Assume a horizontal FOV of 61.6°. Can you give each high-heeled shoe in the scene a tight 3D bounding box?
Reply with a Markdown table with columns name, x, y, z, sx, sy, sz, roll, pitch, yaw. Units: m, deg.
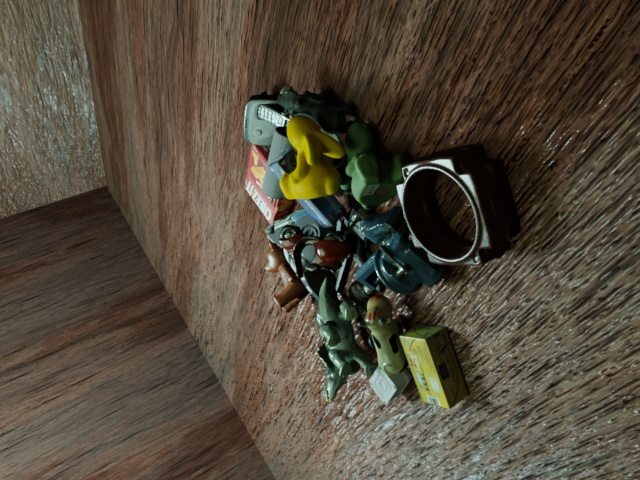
| name | x | y | z | sx | sy | sz | roll | pitch | yaw |
| --- | --- | --- | --- | --- | --- | --- | --- | --- | --- |
| high-heeled shoe | -0.033 | 0.106 | 1.553 | 0.248 | 0.086 | 0.145 | 65 | 155 | 10 |

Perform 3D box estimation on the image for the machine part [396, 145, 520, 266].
| name | x | y | z | sx | sy | sz | roll | pitch | yaw |
| --- | --- | --- | --- | --- | --- | --- | --- | --- | --- |
| machine part | 0.238 | -0.058 | 0.959 | 0.202 | 0.087 | 0.200 | 1 | 112 | 61 |

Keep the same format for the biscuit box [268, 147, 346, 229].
| name | x | y | z | sx | sy | sz | roll | pitch | yaw |
| --- | --- | --- | --- | --- | --- | --- | --- | --- | --- |
| biscuit box | -0.028 | -0.119 | 1.260 | 0.202 | 0.059 | 0.063 | 48 | 157 | -15 |

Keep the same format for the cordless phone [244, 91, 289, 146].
| name | x | y | z | sx | sy | sz | roll | pitch | yaw |
| --- | --- | --- | --- | --- | --- | --- | --- | --- | --- |
| cordless phone | -0.105 | -0.286 | 1.389 | 0.184 | 0.089 | 0.146 | 33 | 141 | 17 |

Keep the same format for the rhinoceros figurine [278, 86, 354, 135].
| name | x | y | z | sx | sy | sz | roll | pitch | yaw |
| --- | --- | --- | --- | --- | --- | --- | --- | --- | --- |
| rhinoceros figurine | -0.012 | -0.284 | 1.185 | 0.191 | 0.112 | 0.073 | 35 | 142 | 32 |

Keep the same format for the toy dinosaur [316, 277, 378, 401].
| name | x | y | z | sx | sy | sz | roll | pitch | yaw |
| --- | --- | --- | --- | --- | --- | --- | --- | --- | --- |
| toy dinosaur | 0.042 | 0.243 | 1.435 | 0.192 | 0.131 | 0.404 | 29 | 135 | 60 |

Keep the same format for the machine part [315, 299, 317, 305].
| name | x | y | z | sx | sy | sz | roll | pitch | yaw |
| --- | --- | --- | --- | --- | --- | --- | --- | --- | --- |
| machine part | 0.026 | 0.190 | 1.558 | 0.139 | 0.039 | 0.084 | 39 | 137 | 42 |

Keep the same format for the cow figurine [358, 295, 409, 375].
| name | x | y | z | sx | sy | sz | roll | pitch | yaw |
| --- | --- | --- | --- | --- | --- | --- | --- | --- | --- |
| cow figurine | 0.153 | 0.222 | 1.258 | 0.086 | 0.127 | 0.194 | -11 | 99 | 27 |

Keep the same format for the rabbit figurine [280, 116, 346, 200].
| name | x | y | z | sx | sy | sz | roll | pitch | yaw |
| --- | --- | --- | --- | --- | --- | --- | --- | --- | --- |
| rabbit figurine | -0.024 | -0.176 | 1.124 | 0.162 | 0.122 | 0.173 | 15 | 121 | 67 |

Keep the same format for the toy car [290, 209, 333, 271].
| name | x | y | z | sx | sy | sz | roll | pitch | yaw |
| --- | --- | --- | --- | --- | --- | --- | --- | --- | --- |
| toy car | -0.003 | -0.004 | 1.386 | 0.109 | 0.103 | 0.161 | -18 | 83 | 27 |

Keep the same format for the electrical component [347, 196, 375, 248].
| name | x | y | z | sx | sy | sz | roll | pitch | yaw |
| --- | --- | --- | --- | --- | --- | --- | --- | --- | --- |
| electrical component | 0.095 | -0.049 | 1.248 | 0.119 | 0.048 | 0.074 | 50 | 147 | 24 |

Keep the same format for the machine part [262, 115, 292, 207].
| name | x | y | z | sx | sy | sz | roll | pitch | yaw |
| --- | --- | --- | --- | --- | --- | --- | --- | --- | --- |
| machine part | -0.092 | -0.190 | 1.336 | 0.079 | 0.079 | 0.243 | 43 | 128 | 36 |

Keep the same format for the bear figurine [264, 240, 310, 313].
| name | x | y | z | sx | sy | sz | roll | pitch | yaw |
| --- | --- | --- | --- | --- | --- | --- | --- | --- | --- |
| bear figurine | -0.120 | 0.106 | 1.650 | 0.196 | 0.132 | 0.120 | 48 | 176 | 18 |

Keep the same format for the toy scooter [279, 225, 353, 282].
| name | x | y | z | sx | sy | sz | roll | pitch | yaw |
| --- | --- | --- | --- | --- | --- | --- | --- | --- | --- |
| toy scooter | -0.015 | 0.038 | 1.288 | 0.184 | 0.075 | 0.135 | 6 | 85 | 15 |

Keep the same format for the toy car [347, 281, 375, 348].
| name | x | y | z | sx | sy | sz | roll | pitch | yaw |
| --- | --- | --- | --- | --- | --- | --- | --- | --- | --- |
| toy car | 0.129 | 0.198 | 1.375 | 0.089 | 0.053 | 0.202 | -24 | 89 | 59 |

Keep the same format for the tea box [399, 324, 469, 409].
| name | x | y | z | sx | sy | sz | roll | pitch | yaw |
| --- | --- | --- | --- | --- | --- | --- | --- | --- | --- |
| tea box | 0.255 | 0.280 | 1.204 | 0.098 | 0.068 | 0.169 | -5 | 106 | 60 |

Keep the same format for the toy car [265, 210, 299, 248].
| name | x | y | z | sx | sy | sz | roll | pitch | yaw |
| --- | --- | --- | --- | --- | --- | --- | --- | --- | --- |
| toy car | -0.081 | -0.031 | 1.510 | 0.073 | 0.056 | 0.202 | 47 | 143 | -18 |

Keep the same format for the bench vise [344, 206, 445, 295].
| name | x | y | z | sx | sy | sz | roll | pitch | yaw |
| --- | --- | --- | --- | --- | --- | --- | --- | --- | --- |
| bench vise | 0.135 | 0.041 | 1.132 | 0.223 | 0.129 | 0.240 | 30 | 143 | -6 |

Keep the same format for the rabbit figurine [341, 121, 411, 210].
| name | x | y | z | sx | sy | sz | roll | pitch | yaw |
| --- | --- | --- | --- | --- | --- | --- | --- | --- | --- |
| rabbit figurine | 0.104 | -0.161 | 1.115 | 0.159 | 0.121 | 0.170 | 107 | 150 | -60 |

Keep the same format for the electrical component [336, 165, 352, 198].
| name | x | y | z | sx | sy | sz | roll | pitch | yaw |
| --- | --- | --- | --- | --- | --- | --- | --- | --- | --- |
| electrical component | 0.058 | -0.135 | 1.231 | 0.102 | 0.078 | 0.045 | -29 | 61 | 56 |
